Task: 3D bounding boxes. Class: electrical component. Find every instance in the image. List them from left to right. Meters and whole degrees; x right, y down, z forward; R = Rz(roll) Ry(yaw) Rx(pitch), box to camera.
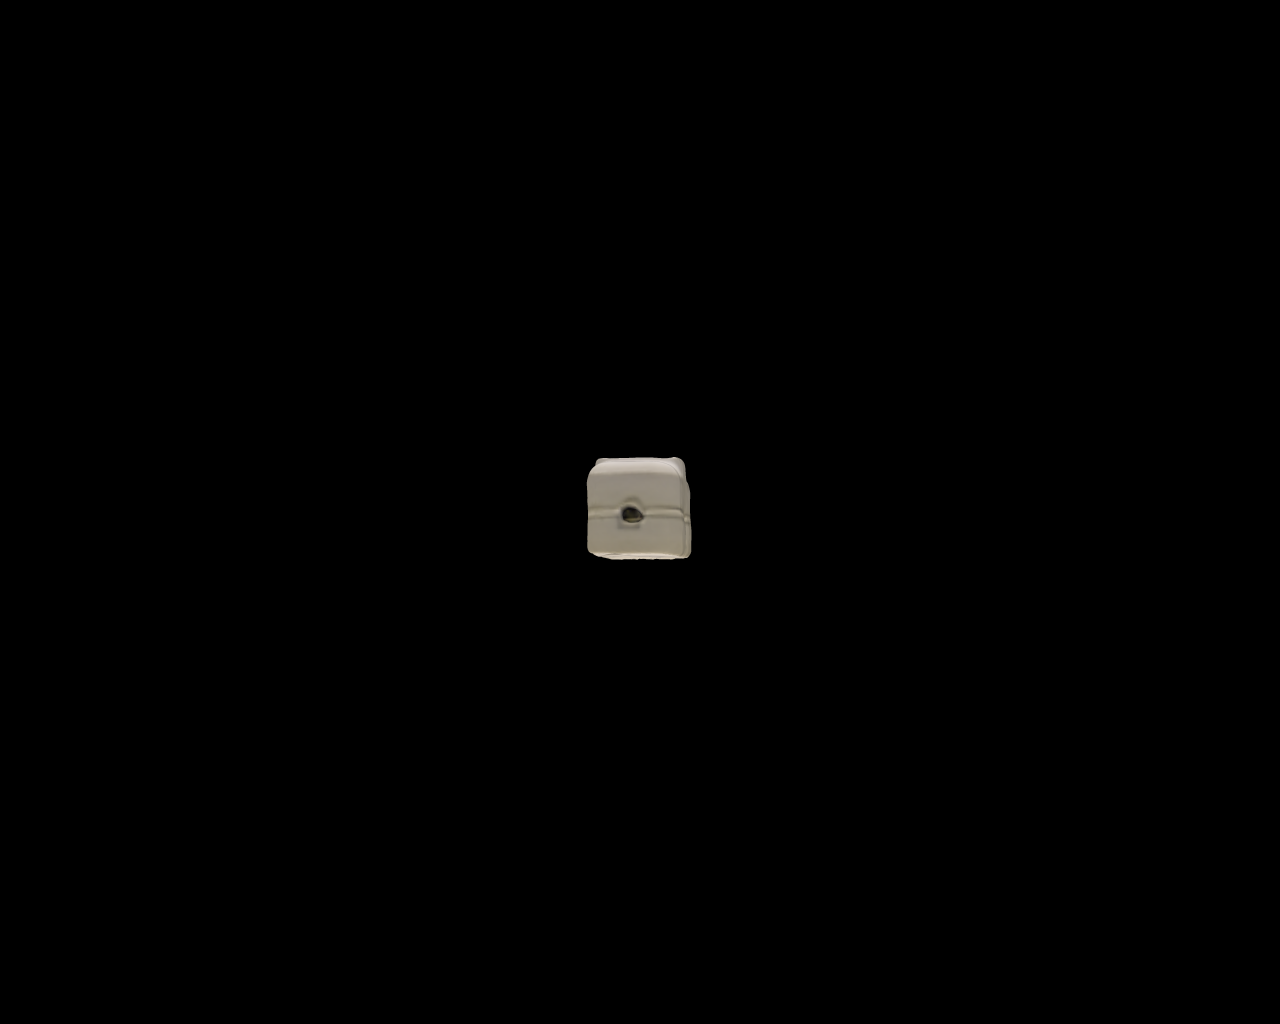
[{"bbox_3d":[0.001,-0.003,0.650,0.054,0.059,0.095,-1,-4,8],"label":"electrical component"}]
